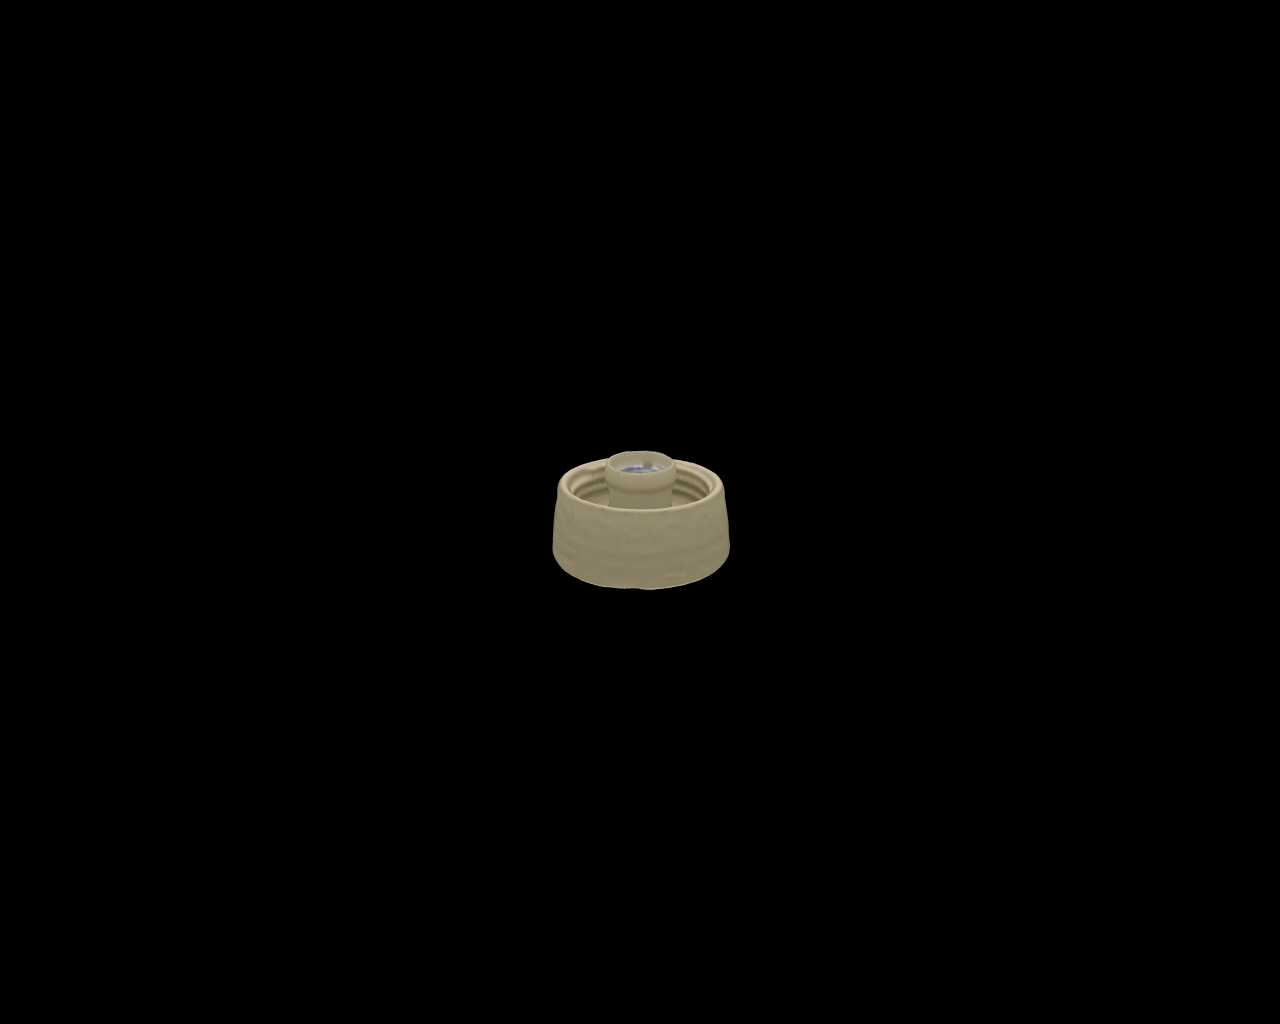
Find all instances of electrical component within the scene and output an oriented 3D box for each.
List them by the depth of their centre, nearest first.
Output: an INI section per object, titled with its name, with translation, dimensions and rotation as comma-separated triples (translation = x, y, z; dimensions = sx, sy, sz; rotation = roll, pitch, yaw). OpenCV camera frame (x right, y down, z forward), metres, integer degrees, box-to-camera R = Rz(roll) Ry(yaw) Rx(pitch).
[electrical component]
translation = 0.001, -0.003, 0.650
dimensions = 0.108, 0.060, 0.108
rotation = 0, 22, 0
